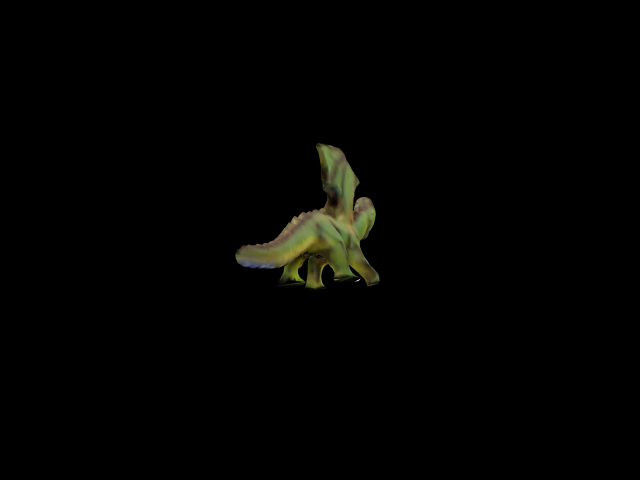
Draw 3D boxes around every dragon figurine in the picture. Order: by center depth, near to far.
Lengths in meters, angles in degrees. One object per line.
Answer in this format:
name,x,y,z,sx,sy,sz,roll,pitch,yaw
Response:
dragon figurine,0.003,-0.043,0.850,0.122,0.246,0.407,-8,-16,27
